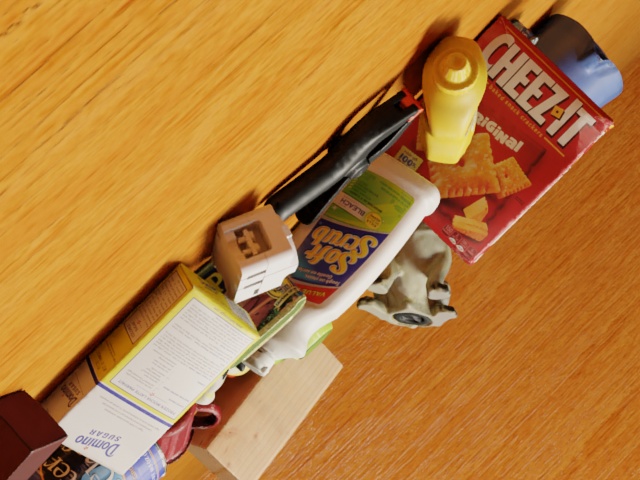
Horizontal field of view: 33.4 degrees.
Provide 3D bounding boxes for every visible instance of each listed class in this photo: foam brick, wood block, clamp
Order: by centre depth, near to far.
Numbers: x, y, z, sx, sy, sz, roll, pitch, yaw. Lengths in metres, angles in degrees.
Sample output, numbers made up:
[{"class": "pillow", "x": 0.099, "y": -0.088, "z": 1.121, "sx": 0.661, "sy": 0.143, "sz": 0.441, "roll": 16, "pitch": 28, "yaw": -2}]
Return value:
[{"class": "foam brick", "x": -0.241, "y": 0.159, "z": 0.799, "sx": 0.078, "sy": 0.051, "sz": 0.053, "roll": -46, "pitch": 170, "yaw": 13}, {"class": "clamp", "x": 0.019, "y": -0.071, "z": 0.971, "sx": 0.172, "sy": 0.039, "sz": 0.120, "roll": -46, "pitch": 175, "yaw": 19}, {"class": "wood block", "x": -0.077, "y": 0.212, "z": 1.394, "sx": 0.206, "sy": 0.090, "sz": 0.091, "roll": -51, "pitch": -155, "yaw": -22}]

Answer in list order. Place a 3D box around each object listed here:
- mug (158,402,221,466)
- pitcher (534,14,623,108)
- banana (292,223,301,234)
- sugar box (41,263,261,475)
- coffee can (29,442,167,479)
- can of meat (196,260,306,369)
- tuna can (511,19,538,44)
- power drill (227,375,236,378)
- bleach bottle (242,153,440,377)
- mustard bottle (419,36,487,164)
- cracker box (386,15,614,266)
[{"class": "mug", "x": -0.161, "y": 0.181, "z": 1.108, "sx": 0.082, "sy": 0.117, "sz": 0.093, "roll": 112, "pitch": -20, "yaw": -58}, {"class": "pitcher", "x": 0.251, "y": -0.162, "z": 1.364, "sx": 0.243, "sy": 0.145, "sz": 0.149, "roll": -40, "pitch": 142, "yaw": -4}, {"class": "banana", "x": -0.011, "y": 0.001, "z": 1.176, "sx": 0.198, "sy": 0.037, "sz": 0.069, "roll": -47, "pitch": 171, "yaw": 17}, {"class": "sugar box", "x": -0.144, "y": 0.111, "z": 0.903, "sx": 0.176, "sy": 0.048, "sz": 0.093, "roll": -43, "pitch": 129, "yaw": 7}, {"class": "coffee can", "x": -0.231, "y": 0.230, "z": 1.014, "sx": 0.140, "sy": 0.103, "sz": 0.103, "roll": -39, "pitch": 170, "yaw": -33}, {"class": "can of meat", "x": -0.075, "y": 0.057, "z": 0.982, "sx": 0.102, "sy": 0.084, "sz": 0.057, "roll": -40, "pitch": 171, "yaw": -26}, {"class": "tuna can", "x": 0.203, "y": -0.206, "z": 1.200, "sx": 0.086, "sy": 0.034, "sz": 0.086, "roll": -43, "pitch": 172, "yaw": -8}, {"class": "power drill", "x": -0.169, "y": 0.199, "z": 1.326, "sx": 0.187, "sy": 0.057, "sz": 0.184, "roll": -43, "pitch": 176, "yaw": -17}, {"class": "bleach bottle", "x": 0.011, "y": 0.030, "z": 1.060, "sx": 0.250, "sy": 0.102, "sz": 0.068, "roll": -55, "pitch": 173, "yaw": -16}, {"class": "mustard bottle", "x": 0.124, "y": -0.138, "z": 1.002, "sx": 0.191, "sy": 0.058, "sz": 0.096, "roll": 64, "pitch": 36, "yaw": -81}, {"class": "cracker box", "x": 0.177, "y": -0.103, "z": 1.133, "sx": 0.214, "sy": 0.164, "sz": 0.072, "roll": -46, "pitch": 173, "yaw": 14}]
